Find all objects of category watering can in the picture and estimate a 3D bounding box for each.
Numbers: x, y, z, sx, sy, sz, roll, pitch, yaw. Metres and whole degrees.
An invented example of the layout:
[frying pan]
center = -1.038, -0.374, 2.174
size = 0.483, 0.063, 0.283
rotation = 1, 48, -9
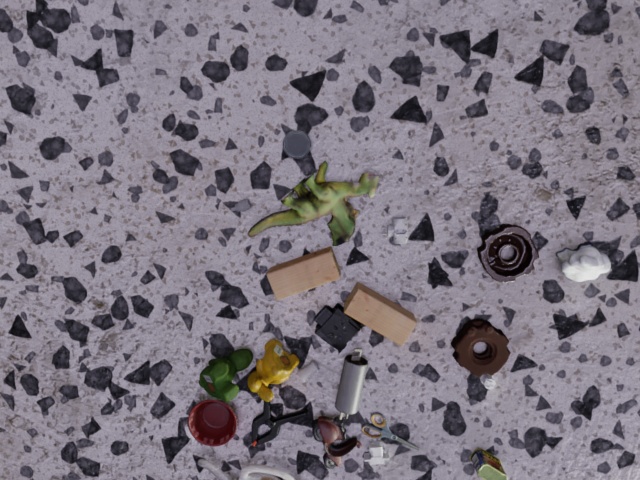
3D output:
[watering can]
center = -0.239, 0.829, 1.683
size = 0.348, 0.105, 0.222
rotation = 11, 100, 1

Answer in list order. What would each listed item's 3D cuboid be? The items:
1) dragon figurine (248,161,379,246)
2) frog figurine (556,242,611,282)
[dragon figurine]
center = 0.005, -0.078, 1.554
size = 0.408, 0.124, 0.241
rotation = -42, 102, 9
[frog figurine]
center = 0.781, 0.072, 1.505
size = 0.137, 0.161, 0.122
rotation = 3, 101, 2
